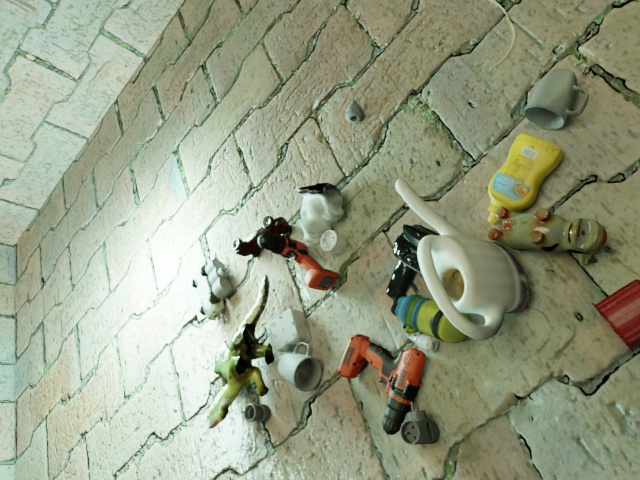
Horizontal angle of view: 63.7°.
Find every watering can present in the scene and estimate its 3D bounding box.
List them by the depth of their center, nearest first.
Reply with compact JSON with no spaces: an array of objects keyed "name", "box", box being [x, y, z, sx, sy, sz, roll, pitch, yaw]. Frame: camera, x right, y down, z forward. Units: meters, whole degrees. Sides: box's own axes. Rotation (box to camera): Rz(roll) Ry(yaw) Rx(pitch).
[{"name":"watering can","box":[0.273,0.028,0.994,0.102,0.224,0.355,-49,44,43]}]

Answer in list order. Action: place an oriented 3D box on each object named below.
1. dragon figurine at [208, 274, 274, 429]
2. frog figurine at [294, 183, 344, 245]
[{"name":"dragon figurine","box":[-0.236,0.312,1.440,0.240,0.121,0.419,-22,51,45]},{"name":"frog figurine","box":[0.004,-0.070,1.383,0.137,0.124,0.157,0,110,34]}]
